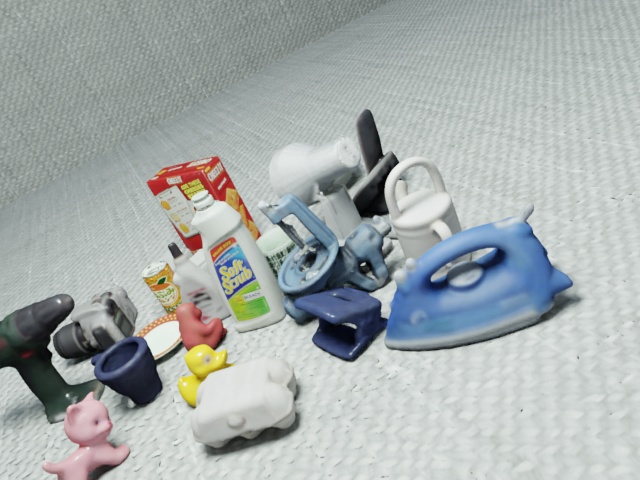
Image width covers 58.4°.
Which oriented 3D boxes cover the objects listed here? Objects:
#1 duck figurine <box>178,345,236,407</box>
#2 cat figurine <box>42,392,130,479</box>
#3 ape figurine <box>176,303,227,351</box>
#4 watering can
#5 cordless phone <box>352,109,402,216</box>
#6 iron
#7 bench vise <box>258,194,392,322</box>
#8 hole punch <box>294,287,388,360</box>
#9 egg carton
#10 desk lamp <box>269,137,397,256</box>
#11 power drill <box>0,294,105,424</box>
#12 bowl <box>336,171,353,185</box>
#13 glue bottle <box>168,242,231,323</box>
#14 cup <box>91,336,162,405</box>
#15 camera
[{"bbox_3d":[-0.172,0.197,0.860,0.104,0.086,0.077,-19,29,11],"label":"duck figurine"},{"bbox_3d":[-0.336,0.284,0.809,0.067,0.118,0.128,-5,34,32],"label":"cat figurine"},{"bbox_3d":[-0.211,0.145,0.973,0.077,0.092,0.076,2,38,40],"label":"ape figurine"},{"bbox_3d":[0.154,-0.039,0.885,0.101,0.194,0.172,-39,31,-24],"label":"watering can"},{"bbox_3d":[0.091,-0.153,1.139,0.093,0.185,0.148,-4,34,34],"label":"cordless phone"},{"bbox_3d":[0.186,0.051,0.762,0.258,0.142,0.118,-22,28,6],"label":"iron"},{"bbox_3d":[0.002,0.001,0.912,0.208,0.220,0.121,-37,30,-21],"label":"bench vise"},{"bbox_3d":[0.030,0.105,0.848,0.101,0.091,0.108,-41,32,-26],"label":"hole punch"},{"bbox_3d":[-0.103,0.222,0.780,0.150,0.069,0.107,-20,29,10],"label":"egg carton"},{"bbox_3d":[0.029,-0.086,1.043,0.202,0.214,0.118,3,39,42],"label":"desk lamp"},{"bbox_3d":[-0.458,0.201,0.953,0.229,0.209,0.075,-20,29,10],"label":"power drill"},{"bbox_3d":[0.011,-0.146,1.308,0.167,0.075,0.167,-19,29,11],"label":"bowl"},{"bbox_3d":[-0.223,0.075,1.015,0.078,0.173,0.037,-25,28,1],"label":"glue bottle"},{"bbox_3d":[-0.309,0.219,0.923,0.117,0.095,0.092,-8,33,29],"label":"cup"},{"bbox_3d":[-0.446,0.164,1.119,0.136,0.101,0.143,-23,28,4],"label":"camera"}]
